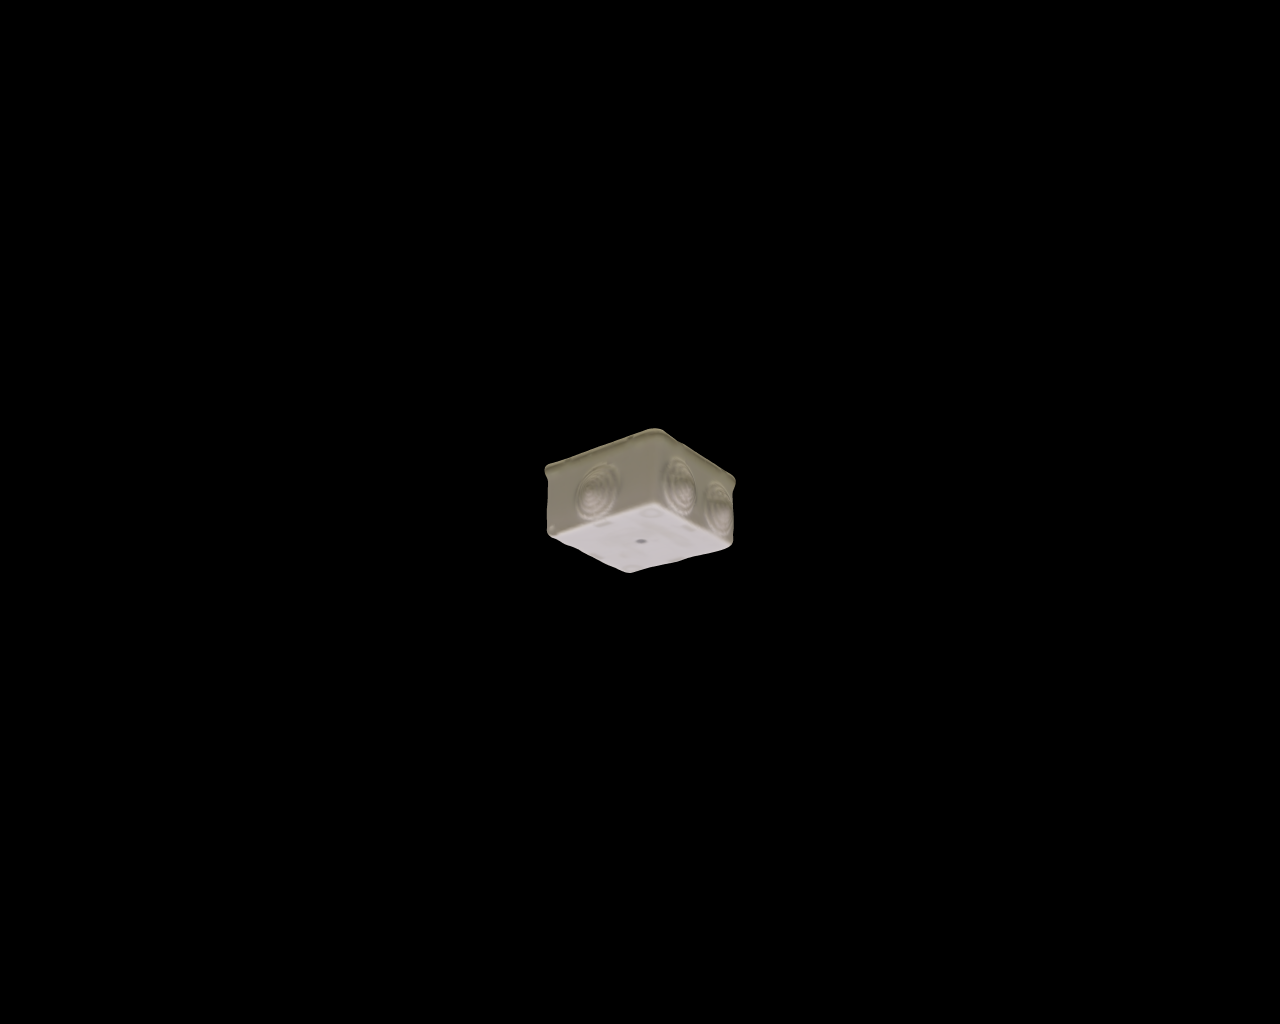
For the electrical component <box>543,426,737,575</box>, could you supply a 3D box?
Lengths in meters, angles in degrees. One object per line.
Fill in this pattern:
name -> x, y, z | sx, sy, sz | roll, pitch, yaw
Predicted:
electrical component -> 0.001, -0.003, 0.650 | 0.099, 0.048, 0.099 | -17, -29, 32
